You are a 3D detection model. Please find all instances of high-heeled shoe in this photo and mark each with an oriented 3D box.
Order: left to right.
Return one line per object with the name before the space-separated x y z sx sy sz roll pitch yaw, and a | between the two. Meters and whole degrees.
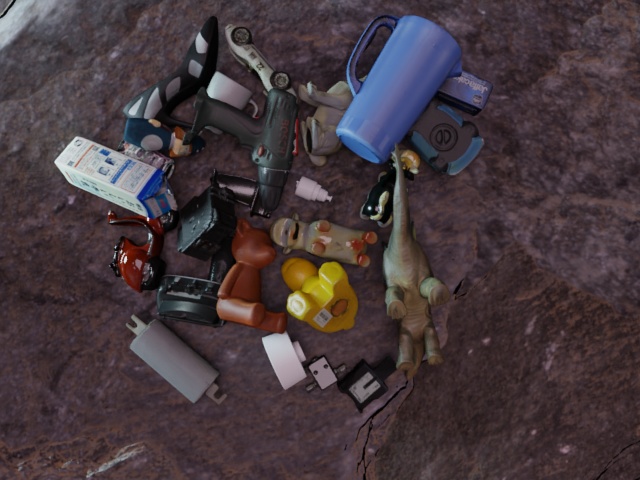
high-heeled shoe | -0.290 -0.327 1.051 0.145 0.086 0.248 17 94 -1

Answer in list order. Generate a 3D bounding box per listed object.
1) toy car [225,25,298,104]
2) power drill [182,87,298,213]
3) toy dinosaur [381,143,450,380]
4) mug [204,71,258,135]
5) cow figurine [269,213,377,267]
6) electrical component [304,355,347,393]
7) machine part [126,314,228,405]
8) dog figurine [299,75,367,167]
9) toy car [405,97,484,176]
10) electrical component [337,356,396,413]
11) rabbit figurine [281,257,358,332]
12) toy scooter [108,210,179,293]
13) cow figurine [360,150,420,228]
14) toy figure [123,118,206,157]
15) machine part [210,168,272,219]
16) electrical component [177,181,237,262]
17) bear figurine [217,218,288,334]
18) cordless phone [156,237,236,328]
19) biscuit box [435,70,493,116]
toy car | -0.118 -0.339 1.058 0.056 0.073 0.201 -42 90 -1
power drill | -0.148 -0.181 1.004 0.207 0.086 0.231 17 103 -7
toy dinosaur | 0.158 0.068 0.974 0.105 0.199 0.470 -5 122 -1
mug | -0.185 -0.259 1.062 0.109 0.081 0.107 29 99 -33
cow figurine | -0.002 -0.003 1.043 0.195 0.127 0.085 13 86 -14
electrical component | 0.004 0.263 1.076 0.094 0.021 0.063 -30 89 0
machine part | -0.282 0.236 1.048 0.243 0.079 0.079 41 89 -1
dog figurine | 0.064 -0.238 1.050 0.191 0.121 0.172 -6 114 -15
toy car | 0.228 -0.198 1.044 0.162 0.103 0.109 41 93 5
electrical component | 0.098 0.274 1.063 0.119 0.048 0.075 -45 90 -2
rabbit figurine | -0.002 0.090 1.024 0.173 0.162 0.122 36 90 44
toy scooter | -0.362 0.006 1.053 0.135 0.075 0.183 14 86 0
cow figurine | 0.140 -0.108 1.046 0.068 0.098 0.167 29 89 7
toy figure | -0.297 -0.193 1.037 0.154 0.064 0.058 11 71 -27
machine part | -0.155 -0.095 1.074 0.139 0.039 0.084 21 94 -2
electrical component | -0.220 -0.029 1.022 0.058 0.115 0.134 28 124 -37
bear figurine | -0.117 0.065 1.007 0.132 0.120 0.196 8 73 31
cordless phone | -0.239 0.073 1.061 0.147 0.088 0.184 10 78 1
biscuit box | 0.237 -0.316 1.066 0.203 0.063 0.059 23 90 0
